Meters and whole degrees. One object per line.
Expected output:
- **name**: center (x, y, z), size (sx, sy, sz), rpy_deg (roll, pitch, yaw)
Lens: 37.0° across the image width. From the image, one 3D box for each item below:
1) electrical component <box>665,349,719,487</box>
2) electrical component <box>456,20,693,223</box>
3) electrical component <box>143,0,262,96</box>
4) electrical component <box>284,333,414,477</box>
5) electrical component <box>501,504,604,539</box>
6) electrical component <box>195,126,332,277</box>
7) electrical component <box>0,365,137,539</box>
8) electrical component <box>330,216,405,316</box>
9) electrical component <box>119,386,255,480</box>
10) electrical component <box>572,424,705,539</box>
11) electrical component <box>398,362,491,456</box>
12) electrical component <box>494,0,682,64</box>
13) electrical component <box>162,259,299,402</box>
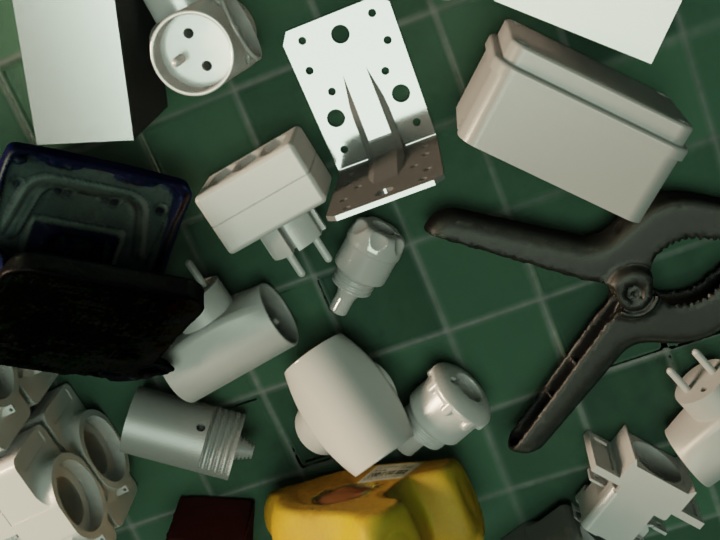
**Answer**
- **electrical component**: center (0.221, 0.082, 0.659), size (0.077, 0.043, 0.079), rpy_deg (-40, 104, 16)
- **electrical component**: center (0.114, -0.083, 0.584), size (0.113, 0.078, 0.057), rpy_deg (24, 113, -6)
- **electrical component**: center (-0.091, -0.137, 0.574), size (0.044, 0.077, 0.079), rpy_deg (-25, 107, 12)
- **electrical component**: center (-0.015, 0.090, 0.669), size (0.077, 0.044, 0.079), rpy_deg (54, 138, 9)
- **electrical component**: center (0.118, 0.203, 0.703), size (0.089, 0.055, 0.050), rpy_deg (-41, 104, 16)
- **electrical component**: center (-0.045, -0.032, 0.627), size (0.066, 0.047, 0.076), rpy_deg (-29, 107, 13)
- **electrical component**: center (-0.213, 0.095, 0.652), size (0.060, 0.105, 0.186), rpy_deg (-26, 107, 12)
- **electrical component**: center (0.000, 0.000, 0.644), size (0.035, 0.035, 0.061), rpy_deg (26, 112, -7)
- **electrical component**: center (-0.107, 0.105, 0.684), size (0.081, 0.043, 0.043), rpy_deg (16, 111, -3)
- **electrical component**: center (0.173, 0.142, 0.685), size (0.081, 0.042, 0.063), rpy_deg (29, 111, -7)
- **electrical component**: center (0.047, 0.092, 0.672), size (0.048, 0.048, 0.062), rpy_deg (40, 115, -11)
- **electrical component**: center (0.136, -0.196, 0.549), size (0.089, 0.061, 0.150), rpy_deg (21, 110, -5)
- **electrical component**: center (-0.091, 0.030, 0.655), size (0.077, 0.043, 0.079), rpy_deg (-30, 106, 13)
